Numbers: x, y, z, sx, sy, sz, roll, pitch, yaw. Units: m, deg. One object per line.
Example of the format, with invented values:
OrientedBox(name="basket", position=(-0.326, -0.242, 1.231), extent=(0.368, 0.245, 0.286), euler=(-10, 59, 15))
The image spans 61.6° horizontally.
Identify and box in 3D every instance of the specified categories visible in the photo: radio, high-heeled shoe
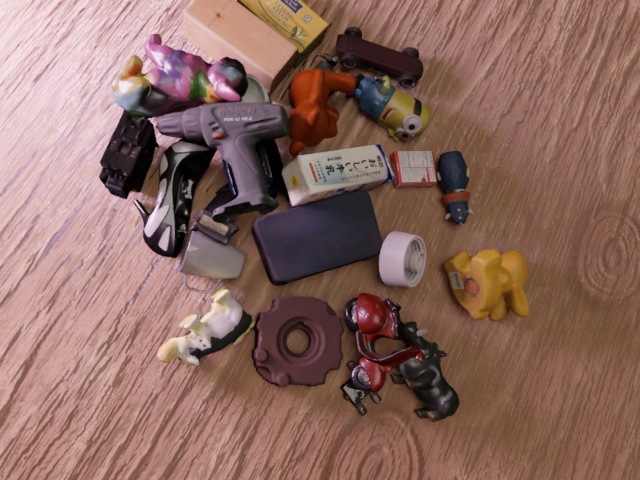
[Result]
OrientedBox(name="radio", position=(-0.002, -0.003, 1.021), extent=(0.230, 0.073, 0.131), euler=(-16, 83, -14))
OrientedBox(name="high-heeled shoe", position=(-0.231, -0.089, 0.968), extent=(0.249, 0.086, 0.145), euler=(-45, 70, 0))

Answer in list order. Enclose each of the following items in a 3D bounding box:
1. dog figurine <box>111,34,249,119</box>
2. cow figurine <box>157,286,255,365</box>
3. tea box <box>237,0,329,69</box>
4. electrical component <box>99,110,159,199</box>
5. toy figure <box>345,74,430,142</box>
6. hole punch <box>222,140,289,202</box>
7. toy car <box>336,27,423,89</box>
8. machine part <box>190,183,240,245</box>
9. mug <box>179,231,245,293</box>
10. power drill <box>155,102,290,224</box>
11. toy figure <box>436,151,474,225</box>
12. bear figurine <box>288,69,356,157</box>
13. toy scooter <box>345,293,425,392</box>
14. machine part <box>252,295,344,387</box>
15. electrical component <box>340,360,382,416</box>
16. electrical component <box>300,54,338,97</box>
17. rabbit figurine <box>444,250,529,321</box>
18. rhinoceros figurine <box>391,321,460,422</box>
OrientedBox(name="dog figurine", position=(-0.238, -0.268, 0.975), extent=(0.219, 0.108, 0.191), euler=(30, 75, 12))
OrientedBox(name="cow figurine", position=(-0.198, 0.168, 0.941), extent=(0.167, 0.068, 0.098), euler=(-43, 103, -16))
OrientedBox(name="tea box", position=(-0.080, -0.450, 1.103), extent=(0.169, 0.068, 0.098), euler=(39, 73, -2))
OrientedBox(name="electrical component", position=(-0.338, -0.142, 0.949), extent=(0.058, 0.115, 0.134), euler=(19, 77, -5))
OrientedBox(name="toy figure", position=(0.146, -0.281, 1.113), extent=(0.180, 0.082, 0.089), euler=(34, 75, -2))
OrientedBox(name="hole punch", position=(-0.119, -0.133, 1.009), extent=(0.092, 0.115, 0.142), euler=(-21, 79, 13))
OrientedBox(name="toy car", position=(0.126, -0.384, 1.144), extent=(0.202, 0.053, 0.089), euler=(12, 71, -15))
OrientedBox(name="machine part", position=(-0.180, -0.049, 0.975), extent=(0.084, 0.039, 0.139), euler=(21, 41, -8))
OrientedBox(name="mug", position=(-0.194, 0.043, 0.963), extent=(0.107, 0.081, 0.109), euler=(16, 82, -16))
OrientedBox(name="power drill", position=(-0.159, -0.135, 0.917), extent=(0.232, 0.086, 0.207), euler=(-11, 74, 4))
OrientedBox(name="toy figure", position=(0.283, -0.107, 1.118), extent=(0.058, 0.064, 0.154), euler=(1, 80, -52))
OrientedBox(name="bear figurine", position=(0.001, -0.235, 1.000), extent=(0.132, 0.120, 0.196), euler=(13, 40, -22))
OrientedBox(name="toy scooter", position=(0.119, 0.178, 0.973), extent=(0.135, 0.075, 0.184), euler=(-14, 66, 24))
OrientedBox(name="machine part", position=(-0.039, 0.184, 0.979), extent=(0.179, 0.056, 0.179), euler=(3, 76, -14))
OrientedBox(name="electrical component", position=(0.071, 0.274, 1.002), extent=(0.063, 0.021, 0.094), euler=(-35, 88, -17))
OrientedBox(name="electrical component", position=(0.002, -0.335, 1.108), extent=(0.102, 0.045, 0.078), euler=(-41, 88, -17))
OrientedBox(name="rabbit figurine", position=(0.358, 0.080, 1.069), extent=(0.173, 0.122, 0.162), euler=(-21, 86, -35))
OrientedBox(name="rhinoceros figurine", position=(0.198, 0.247, 1.011), extent=(0.112, 0.073, 0.190), euler=(-27, 85, -16))
